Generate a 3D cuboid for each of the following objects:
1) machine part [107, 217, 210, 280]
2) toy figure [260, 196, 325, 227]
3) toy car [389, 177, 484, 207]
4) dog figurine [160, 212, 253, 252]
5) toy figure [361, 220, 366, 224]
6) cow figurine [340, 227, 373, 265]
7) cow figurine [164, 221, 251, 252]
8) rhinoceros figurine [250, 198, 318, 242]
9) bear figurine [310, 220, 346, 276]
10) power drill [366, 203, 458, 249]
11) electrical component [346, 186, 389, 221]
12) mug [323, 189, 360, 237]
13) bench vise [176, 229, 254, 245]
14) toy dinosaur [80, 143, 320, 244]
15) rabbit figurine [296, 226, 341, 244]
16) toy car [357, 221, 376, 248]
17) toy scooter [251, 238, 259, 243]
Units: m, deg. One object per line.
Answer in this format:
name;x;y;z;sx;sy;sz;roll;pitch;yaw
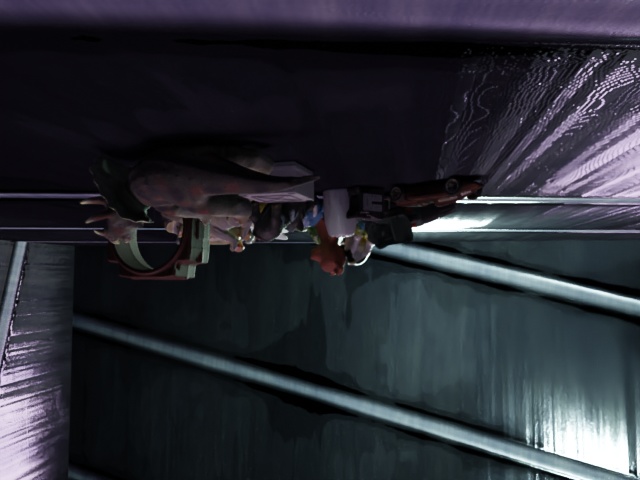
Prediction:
machine part;-0.332;-0.019;1.105;0.202;0.201;0.087;-1;174;20
toy figure;-0.061;-0.070;1.248;0.180;0.082;0.089;-6;-153;-34
toy car;0.239;-0.095;1.112;0.089;0.053;0.202;8;173;-44
dog figurine;-0.243;-0.076;1.171;0.190;0.121;0.172;23;127;-20
toy figure;0.121;-0.071;1.446;0.154;0.058;0.064;5;155;-37
cow figurine;0.096;0.013;1.455;0.068;0.098;0.167;20;-170;-9
cow figurine;-0.276;-0.040;1.293;0.195;0.127;0.085;3;135;-28
rhinoceros figurine;-0.067;-0.059;1.099;0.073;0.112;0.190;2;-156;29
bear figurine;0.001;-0.004;1.395;0.132;0.195;0.120;2;179;-11
power drill;0.211;-0.049;1.315;0.232;0.085;0.207;-11;-164;24
electrical component;0.116;-0.077;1.190;0.119;0.074;0.048;7;174;-32
mug;0.054;-0.058;1.232;0.081;0.107;0.109;-1;174;38
bench vise;-0.302;-0.028;1.449;0.223;0.129;0.241;13;151;-40
toy dinosaur;-0.206;-0.087;0.795;0.405;0.131;0.192;-12;170;43
rabbit figurine;-0.010;-0.053;1.542;0.170;0.121;0.159;18;-175;8
toy car;0.176;-0.048;1.578;0.162;0.109;0.103;-11;-159;-8
toy scooter;-0.261;-0.032;1.696;0.135;0.075;0.184;26;-169;27
